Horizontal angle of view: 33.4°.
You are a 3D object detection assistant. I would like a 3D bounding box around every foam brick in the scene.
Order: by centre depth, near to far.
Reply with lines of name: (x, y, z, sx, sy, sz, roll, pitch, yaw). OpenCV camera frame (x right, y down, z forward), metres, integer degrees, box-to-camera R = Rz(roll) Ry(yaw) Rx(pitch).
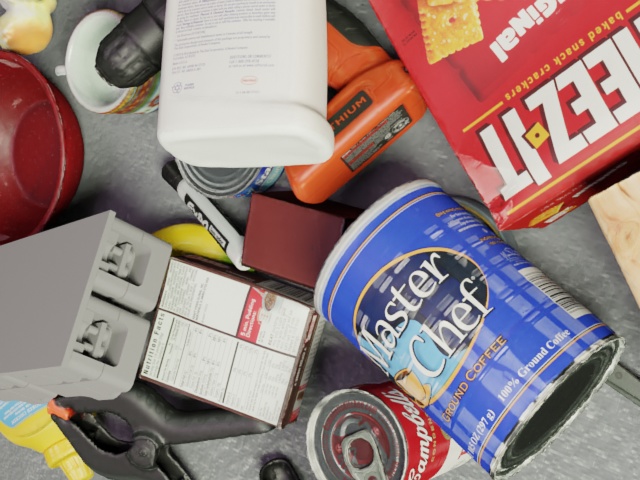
foam brick: (-0.005, 0.001, 0.699, 0.078, 0.052, 0.051, 17, 103, 34)

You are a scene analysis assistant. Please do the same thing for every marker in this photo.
marker: (-0.080, -0.021, 0.758, 0.121, 0.020, 0.020, 47, 118, 39)

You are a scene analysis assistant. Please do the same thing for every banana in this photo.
banana: (-0.136, 0.043, 0.790, 0.198, 0.037, 0.070, -36, 55, 21)

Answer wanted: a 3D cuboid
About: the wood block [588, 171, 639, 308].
wood block: (0.226, 0.052, 0.516, 0.091, 0.090, 0.206, -31, 74, 32)

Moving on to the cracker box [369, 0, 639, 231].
cracker box: (0.122, -0.136, 0.590, 0.164, 0.071, 0.214, -36, 73, 32)

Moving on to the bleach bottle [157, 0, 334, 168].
bleach bottle: (-0.038, -0.171, 0.635, 0.103, 0.068, 0.251, -1, 76, 16)

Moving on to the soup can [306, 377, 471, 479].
soup can: (0.048, 0.115, 0.638, 0.069, 0.102, 0.068, 2, 94, 35)

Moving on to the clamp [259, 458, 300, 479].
clamp: (0.020, 0.231, 0.661, 0.036, 0.164, 0.210, -27, 82, -9)

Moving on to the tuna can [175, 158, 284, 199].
tuna can: (-0.061, -0.072, 0.747, 0.086, 0.033, 0.086, 2, 94, 35)

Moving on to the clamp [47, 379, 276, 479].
clamp: (-0.118, 0.158, 0.776, 0.171, 0.039, 0.120, 14, 99, 15)

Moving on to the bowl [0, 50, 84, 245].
bowl: (-0.242, -0.070, 0.862, 0.162, 0.055, 0.162, 2, 94, 35)

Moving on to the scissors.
scissors: (0.121, 0.061, 0.637, 0.096, 0.016, 0.202, -49, 66, 28)

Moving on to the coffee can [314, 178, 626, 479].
coffee can: (0.080, 0.048, 0.590, 0.140, 0.102, 0.103, 42, 115, 26)

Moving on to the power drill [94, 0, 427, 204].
power drill: (-0.036, -0.116, 0.684, 0.184, 0.057, 0.188, -40, 72, 7)

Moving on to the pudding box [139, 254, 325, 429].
pudding box: (-0.059, 0.068, 0.729, 0.114, 0.039, 0.090, 18, 98, 18)

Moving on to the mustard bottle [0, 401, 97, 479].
mustard bottle: (-0.228, 0.107, 0.860, 0.096, 0.058, 0.192, -32, 74, 15)
